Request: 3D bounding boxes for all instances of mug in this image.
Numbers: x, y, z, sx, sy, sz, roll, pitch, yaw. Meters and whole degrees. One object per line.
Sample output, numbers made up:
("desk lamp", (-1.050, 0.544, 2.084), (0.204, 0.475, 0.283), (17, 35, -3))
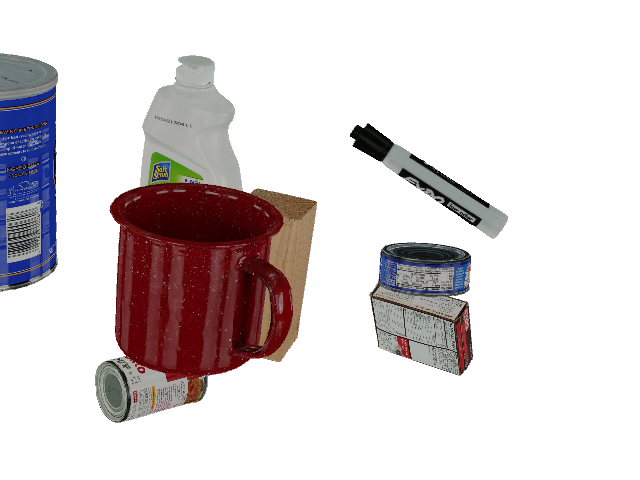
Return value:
("mug", (-0.061, 0.025, 0.582), (0.117, 0.081, 0.093), (22, 26, 33))

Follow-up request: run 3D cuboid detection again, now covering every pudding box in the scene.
("pudding box", (0.116, 0.097, 1.220), (0.114, 0.090, 0.039), (15, 45, 28))

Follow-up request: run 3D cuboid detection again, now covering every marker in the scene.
("marker", (0.073, -0.042, 0.725), (0.121, 0.020, 0.020), (34, -1, -2))

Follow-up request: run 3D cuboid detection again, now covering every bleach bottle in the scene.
("bleach bottle", (-0.104, -0.029, 0.905), (0.103, 0.251, 0.068), (13, 25, 15))

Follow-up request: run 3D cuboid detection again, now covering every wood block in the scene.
("wood block", (-0.071, 0.046, 1.448), (0.090, 0.206, 0.090), (13, 22, 10))

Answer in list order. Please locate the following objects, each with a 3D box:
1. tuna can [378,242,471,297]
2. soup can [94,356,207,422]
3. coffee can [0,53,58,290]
("tuna can", (0.097, 0.026, 0.995), (0.086, 0.034, 0.086), (3, 11, -1))
("soup can", (-0.183, 0.153, 1.150), (0.102, 0.068, 0.069), (-10, 6, -41))
("coffee can", (-0.232, -0.049, 0.731), (0.103, 0.140, 0.103), (5, 22, -2))
